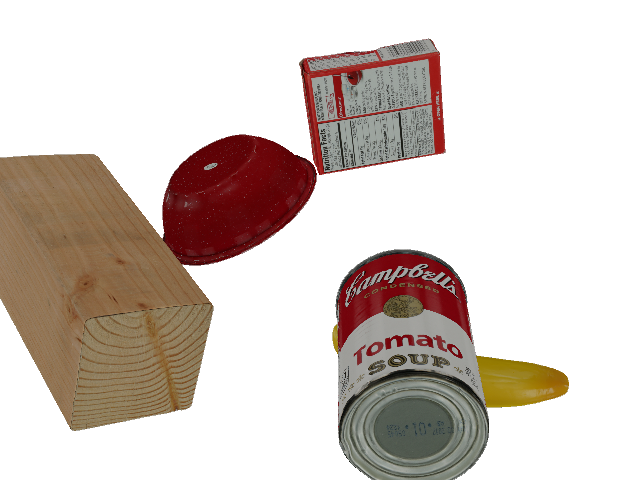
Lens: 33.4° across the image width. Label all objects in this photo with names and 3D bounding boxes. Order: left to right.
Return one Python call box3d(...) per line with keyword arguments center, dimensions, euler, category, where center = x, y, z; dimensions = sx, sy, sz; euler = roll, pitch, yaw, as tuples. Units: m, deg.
box3d(center=(-0.166, 0.027, 0.754), dimensions=(0.090, 0.091, 0.206), euler=(-6, 35, -34), category="wood block")
box3d(center=(-0.087, -0.049, 0.986), dimensions=(0.162, 0.055, 0.162), euler=(-22, 31, 14), category="bowl")
box3d(center=(0.035, -0.088, 0.700), dimensions=(0.089, 0.073, 0.030), euler=(-10, 31, -2), category="gelatin box")
box3d(center=(0.041, 0.059, 0.507), dimensions=(0.068, 0.068, 0.102), euler=(0, 31, 1), category="soup can")
box3d(center=(0.078, 0.087, 0.779), dimensions=(0.198, 0.037, 0.069), euler=(16, 37, 35), category="banana")
